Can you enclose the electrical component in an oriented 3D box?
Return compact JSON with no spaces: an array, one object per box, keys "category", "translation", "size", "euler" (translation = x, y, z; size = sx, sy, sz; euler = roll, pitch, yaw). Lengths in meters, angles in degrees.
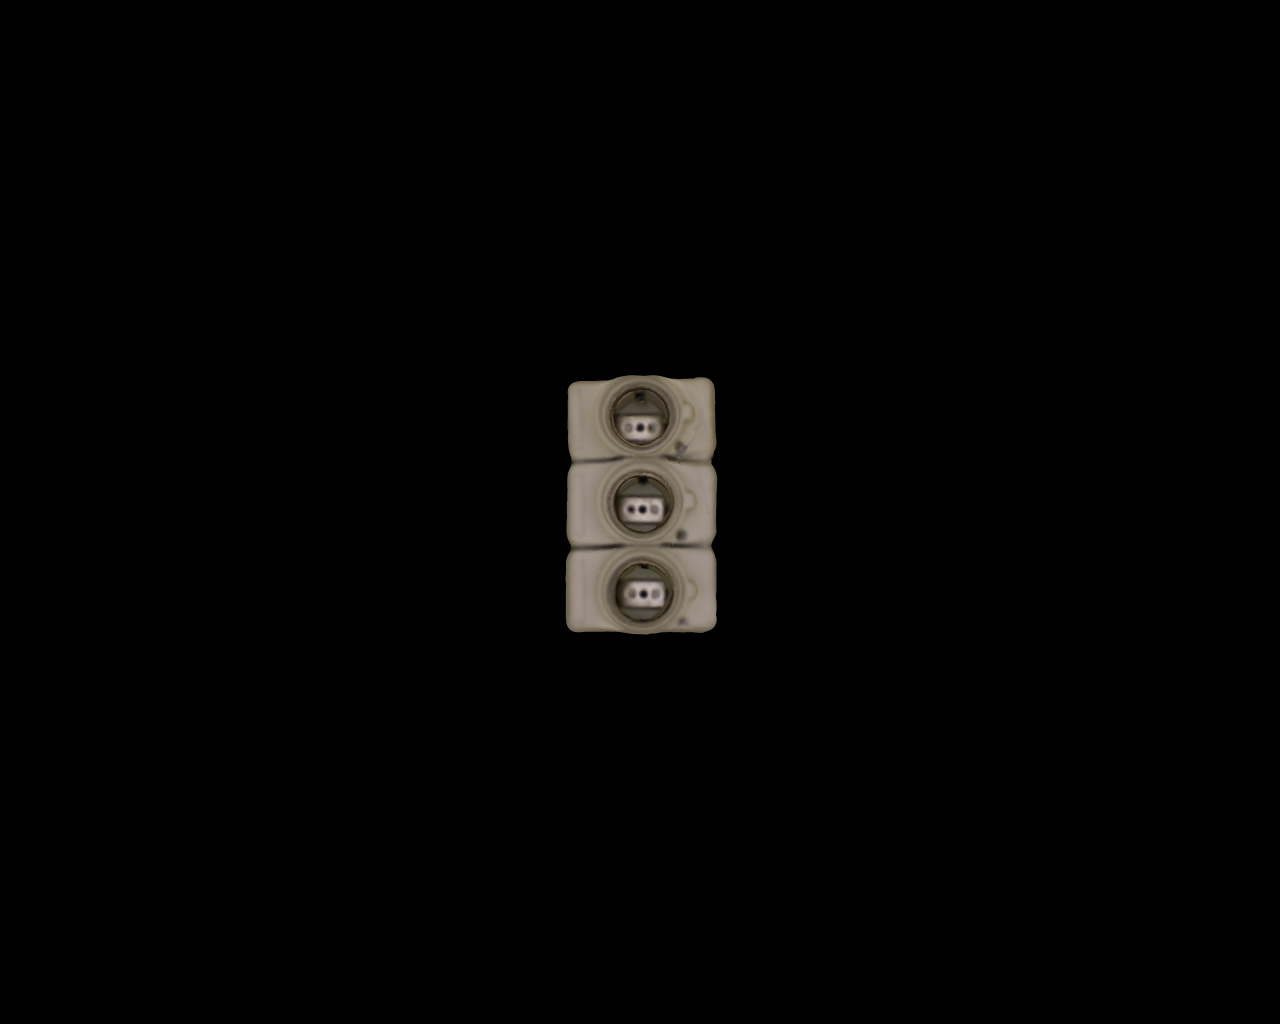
[{"category":"electrical component","translation":[0.001,-0.003,0.650],"size":[0.089,0.150,0.061],"euler":[0,-7,0]}]
